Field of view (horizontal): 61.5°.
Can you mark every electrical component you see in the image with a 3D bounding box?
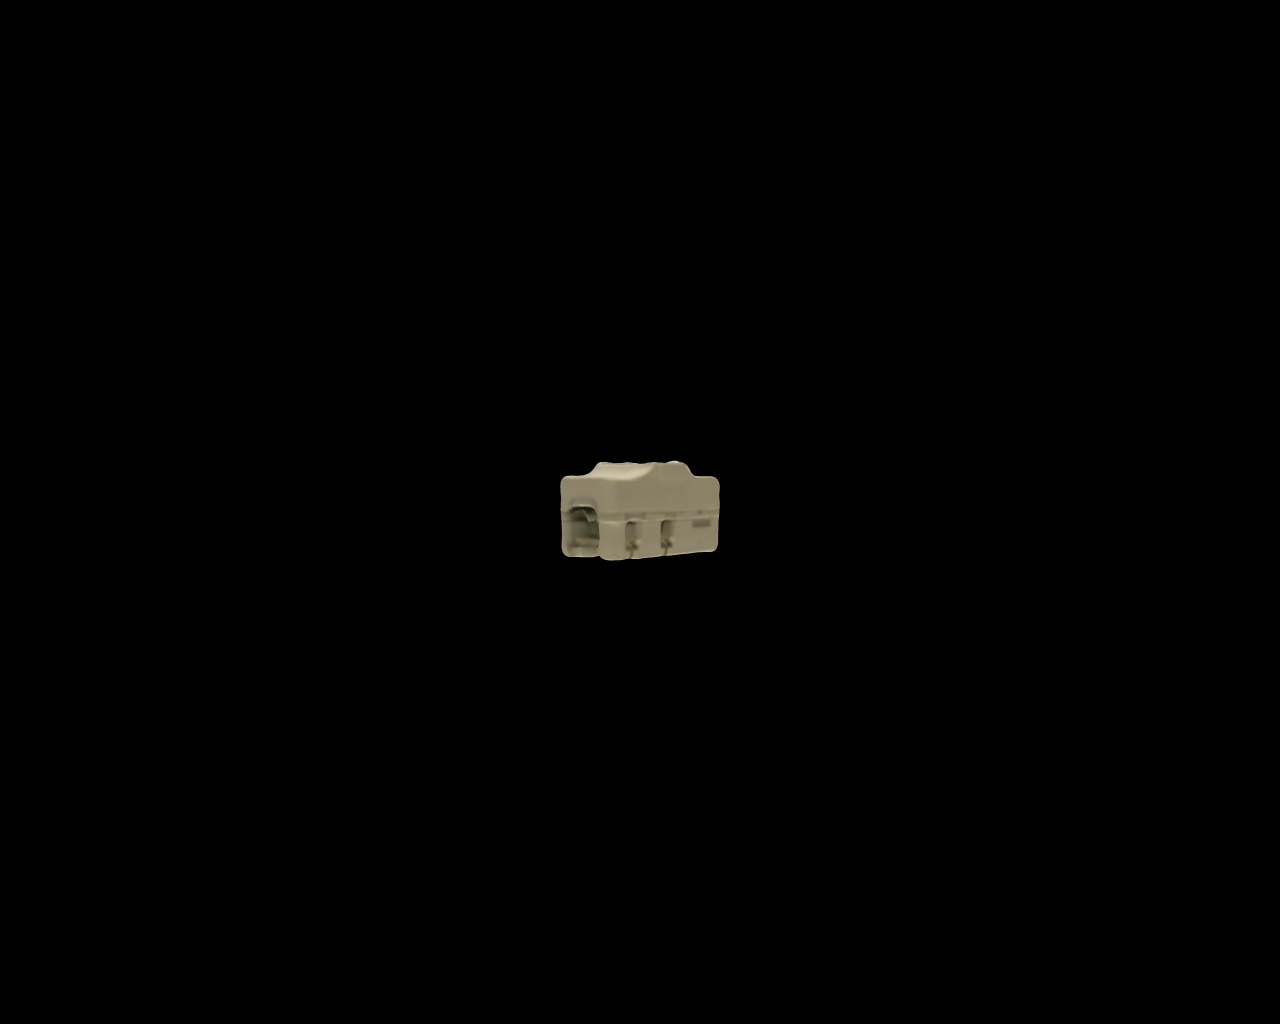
[{"bbox_3d":[0.001,-0.003,0.650,0.089,0.055,0.050,-2,3,-40],"label":"electrical component"}]
